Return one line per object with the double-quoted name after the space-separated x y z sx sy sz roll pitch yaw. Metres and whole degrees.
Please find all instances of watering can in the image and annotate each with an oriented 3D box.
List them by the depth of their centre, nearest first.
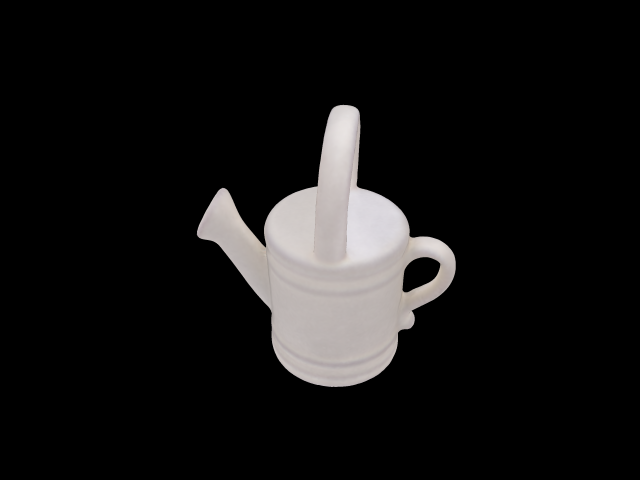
0.003 0.003 0.398 0.173 0.194 0.100 -7 38 -9 "watering can"
